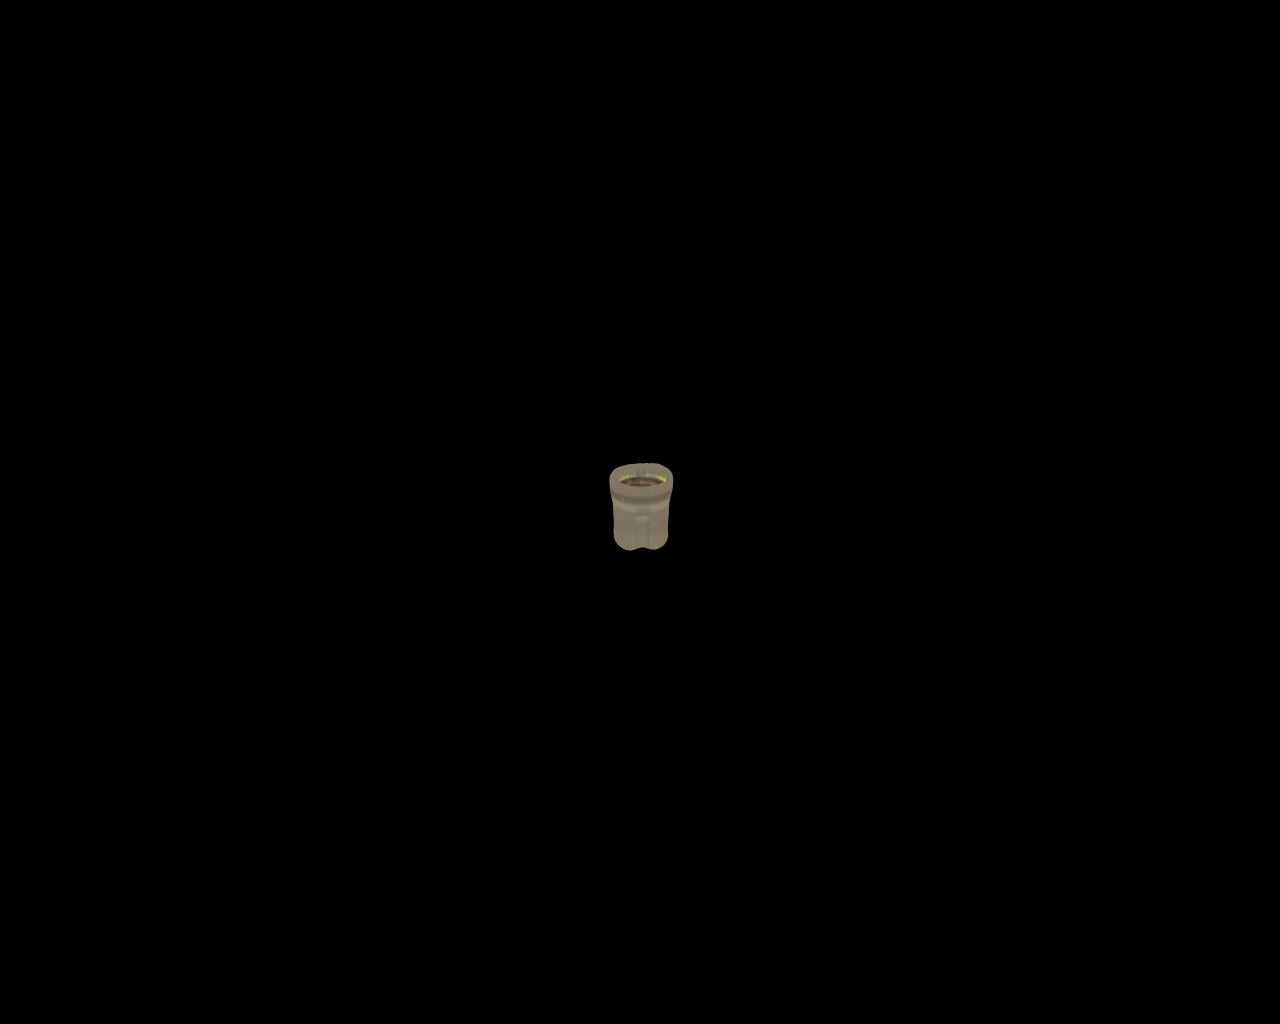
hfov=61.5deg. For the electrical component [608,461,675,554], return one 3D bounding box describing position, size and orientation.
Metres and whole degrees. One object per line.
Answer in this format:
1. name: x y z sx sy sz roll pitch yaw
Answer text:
1. electrical component: 0.001 -0.003 0.650 0.040 0.046 0.040 0 24 0
